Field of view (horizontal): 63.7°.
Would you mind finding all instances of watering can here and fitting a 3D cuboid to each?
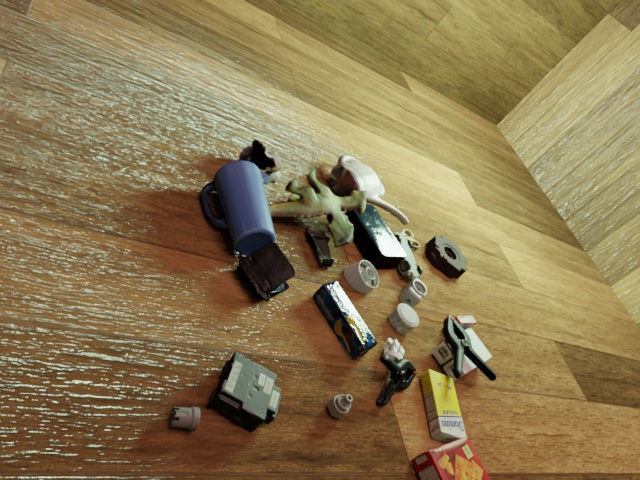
[{"bbox_3d":[0.168,-0.178,1.851,0.226,0.102,0.351,-16,62,-51],"label":"watering can"}]

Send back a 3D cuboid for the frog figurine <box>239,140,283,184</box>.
[{"bbox_3d":[-0.181,-0.231,1.598,0.137,0.123,0.159,31,-3,-1],"label":"frog figurine"}]

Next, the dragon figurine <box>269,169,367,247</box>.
[{"bbox_3d":[0.005,-0.078,1.551,0.244,0.119,0.417,43,46,13],"label":"dragon figurine"}]
